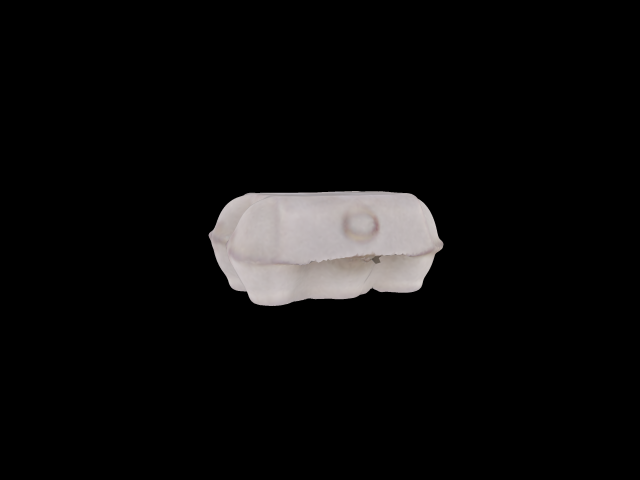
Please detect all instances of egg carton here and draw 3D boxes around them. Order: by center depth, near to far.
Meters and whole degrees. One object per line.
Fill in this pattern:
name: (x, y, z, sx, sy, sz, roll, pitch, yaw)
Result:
egg carton: (0.004, 0.001, 0.400, 0.151, 0.069, 0.107, -3, 7, -26)
